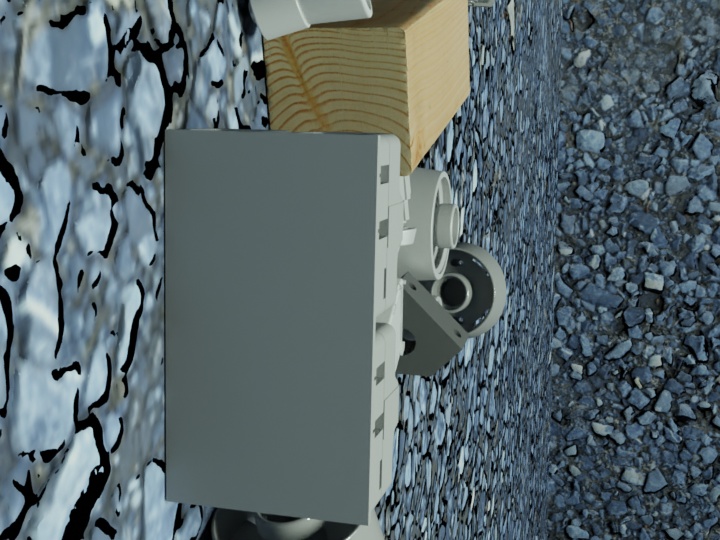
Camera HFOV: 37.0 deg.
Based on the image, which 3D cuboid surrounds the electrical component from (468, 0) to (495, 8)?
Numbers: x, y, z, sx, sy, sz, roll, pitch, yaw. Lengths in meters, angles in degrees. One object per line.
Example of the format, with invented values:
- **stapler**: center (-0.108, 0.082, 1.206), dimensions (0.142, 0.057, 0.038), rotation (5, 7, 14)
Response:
- **electrical component**: center (0.075, -0.275, 0.918), dimensions (0.048, 0.100, 0.099), rotation (-11, 104, -88)

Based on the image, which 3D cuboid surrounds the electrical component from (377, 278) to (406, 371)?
- **electrical component**: center (-0.003, 0.054, 0.783), dimensions (0.096, 0.061, 0.061), rotation (89, 14, -47)

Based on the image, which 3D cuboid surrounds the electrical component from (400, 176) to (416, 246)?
- **electrical component**: center (0.020, -0.047, 0.865), dimensions (0.066, 0.048, 0.055), rotation (-22, 107, -74)

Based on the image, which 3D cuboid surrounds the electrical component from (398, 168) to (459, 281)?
- **electrical component**: center (0.057, -0.041, 0.978), dimensions (0.108, 0.060, 0.108), rotation (4, 90, -75)

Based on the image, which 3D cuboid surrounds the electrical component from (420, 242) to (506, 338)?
- **electrical component**: center (0.097, 0.022, 1.082), dimensions (0.064, 0.099, 0.099), rotation (-5, 98, -69)

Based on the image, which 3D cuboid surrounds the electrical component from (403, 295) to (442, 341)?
- **electrical component**: center (0.049, 0.047, 0.990), dimensions (0.055, 0.047, 0.055), rotation (4, 90, -75)

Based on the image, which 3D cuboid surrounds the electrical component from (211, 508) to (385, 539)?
- **electrical component**: center (-0.036, 0.156, 0.607), dimensions (0.099, 0.099, 0.064), rotation (-61, 144, -59)

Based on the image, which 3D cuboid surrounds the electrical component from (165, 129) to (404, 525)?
- **electrical component**: center (-0.037, 0.024, 0.544), dimensions (0.060, 0.105, 0.186), rotation (-28, 120, -73)

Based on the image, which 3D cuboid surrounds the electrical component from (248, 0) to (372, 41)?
- **electrical component**: center (-0.030, -0.154, 0.604), dimensions (0.044, 0.065, 0.044), rotation (-15, 90, -80)
